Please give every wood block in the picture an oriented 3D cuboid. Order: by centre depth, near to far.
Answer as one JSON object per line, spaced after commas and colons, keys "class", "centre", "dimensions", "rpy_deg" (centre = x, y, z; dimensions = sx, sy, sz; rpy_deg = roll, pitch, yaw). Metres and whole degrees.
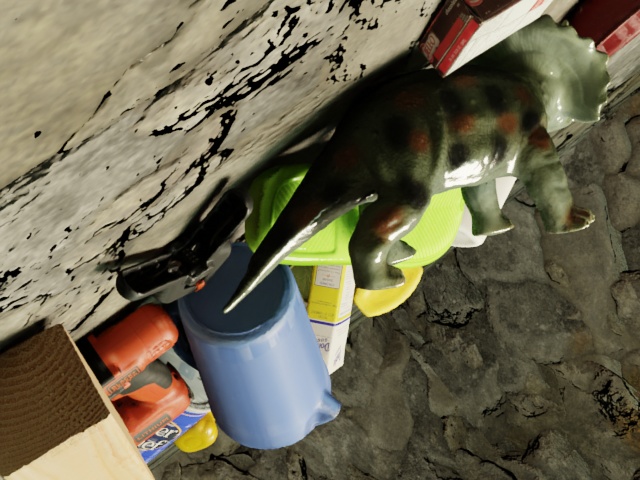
{"class": "wood block", "centre": [-0.202, 0.164, 0.858], "dimensions": [0.090, 0.091, 0.206], "rpy_deg": [-30, 153, -13]}

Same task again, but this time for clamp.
{"class": "clamp", "centre": [-0.098, 0.009, 0.856], "dimensions": [0.120, 0.039, 0.171], "rpy_deg": [-33, 176, -2]}

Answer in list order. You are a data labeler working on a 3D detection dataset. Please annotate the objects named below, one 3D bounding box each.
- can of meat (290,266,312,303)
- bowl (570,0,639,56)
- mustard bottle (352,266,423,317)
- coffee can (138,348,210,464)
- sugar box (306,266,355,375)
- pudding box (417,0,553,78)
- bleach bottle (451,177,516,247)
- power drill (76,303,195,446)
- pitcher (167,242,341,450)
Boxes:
{"class": "can of meat", "centre": [0.016, 0.028, 1.411], "dimensions": [0.102, 0.057, 0.083], "rpy_deg": [-43, 173, 38]}
{"class": "bowl", "centre": [0.330, -0.255, 1.174], "dimensions": [0.162, 0.055, 0.162], "rpy_deg": [-37, 172, -6]}
{"class": "mustard bottle", "centre": [0.080, 0.051, 1.434], "dimensions": [0.096, 0.058, 0.191], "rpy_deg": [-42, -175, 0]}
{"class": "coffee can", "centre": [-0.192, 0.185, 1.211], "dimensions": [0.140, 0.103, 0.102], "rpy_deg": [-42, 171, 28]}
{"class": "sugar box", "centre": [0.013, 0.071, 1.304], "dimensions": [0.093, 0.048, 0.176], "rpy_deg": [-9, 110, -77]}
{"class": "pudding box", "centre": [0.136, -0.180, 0.805], "dimensions": [0.113, 0.039, 0.090], "rpy_deg": [-32, 173, -21]}
{"class": "bleach bottle", "centre": [0.203, -0.114, 1.197], "dimensions": [0.251, 0.068, 0.103], "rpy_deg": [-59, -165, -9]}
{"class": "power drill", "centre": [-0.202, 0.150, 1.010], "dimensions": [0.184, 0.057, 0.187], "rpy_deg": [-35, 159, -10]}
{"class": "pitcher", "centre": [-0.074, 0.101, 1.049], "dimensions": [0.149, 0.145, 0.243], "rpy_deg": [-19, 149, -5]}
